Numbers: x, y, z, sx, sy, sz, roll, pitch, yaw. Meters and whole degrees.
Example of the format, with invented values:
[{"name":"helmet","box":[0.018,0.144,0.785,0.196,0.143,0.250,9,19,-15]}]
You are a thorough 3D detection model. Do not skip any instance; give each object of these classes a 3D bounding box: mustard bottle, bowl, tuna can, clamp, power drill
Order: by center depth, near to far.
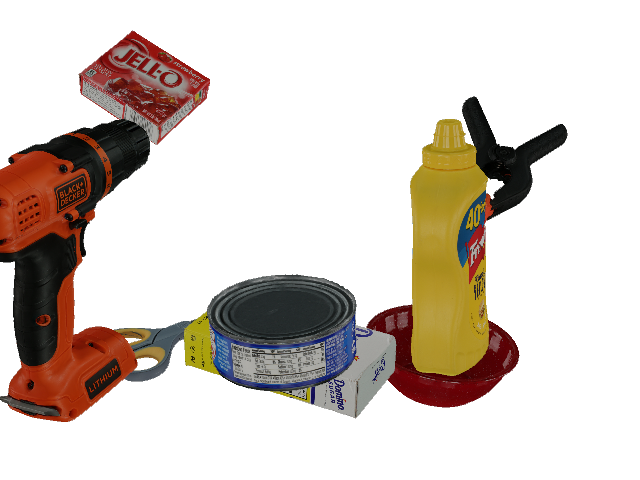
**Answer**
[{"name":"tuna can","box":[-0.021,0.052,0.616,0.086,0.034,0.086,-2,23,1]},{"name":"power drill","box":[-0.174,0.018,0.757,0.057,0.188,0.184,8,24,24]},{"name":"mustard bottle","box":[0.101,0.001,0.831,0.058,0.192,0.096,5,20,24]},{"name":"bowl","box":[0.124,0.128,1.125,0.162,0.055,0.162,5,25,-2]},{"name":"clamp","box":[0.189,-0.092,1.166,0.120,0.039,0.171,22,49,18]}]

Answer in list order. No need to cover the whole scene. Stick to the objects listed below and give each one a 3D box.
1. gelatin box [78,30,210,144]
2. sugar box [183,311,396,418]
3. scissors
[{"name":"gelatin box","box":[-0.154,-0.135,0.933,0.089,0.073,0.030,34,-35,10]},{"name":"sugar box","box":[-0.028,0.101,0.979,0.176,0.048,0.093,11,26,23]},{"name":"scissors","box":[-0.145,0.106,1.130,0.201,0.016,0.096,-10,31,-26]}]
